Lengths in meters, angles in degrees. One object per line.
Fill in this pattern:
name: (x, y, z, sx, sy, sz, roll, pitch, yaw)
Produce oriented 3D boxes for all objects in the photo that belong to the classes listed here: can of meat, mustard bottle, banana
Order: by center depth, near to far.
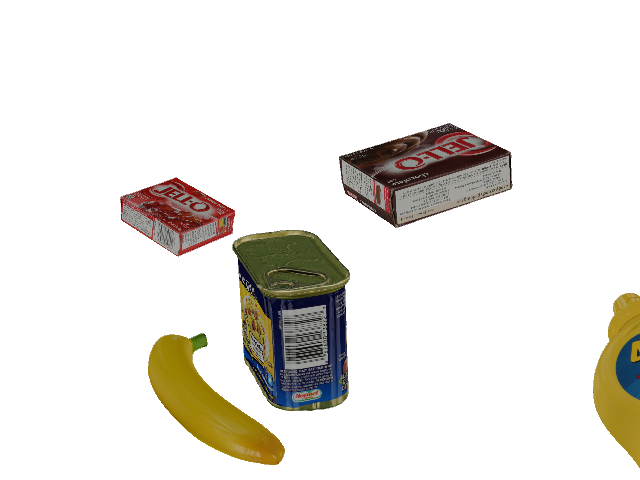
mustard bottle: (0.205, 0.093, 0.588, 0.096, 0.058, 0.191, -8, 35, -5)
can of meat: (-0.018, 0.050, 0.676, 0.057, 0.084, 0.102, -8, 21, -15)
banana: (-0.094, 0.119, 0.845, 0.069, 0.037, 0.198, -10, 28, -21)

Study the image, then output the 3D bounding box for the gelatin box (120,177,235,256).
gelatin box: (-0.140, -0.025, 1.042, 0.089, 0.030, 0.073, 30, 36, 32)

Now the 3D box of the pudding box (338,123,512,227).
pudding box: (0.085, -0.055, 0.868, 0.113, 0.039, 0.090, -20, 27, -19)
